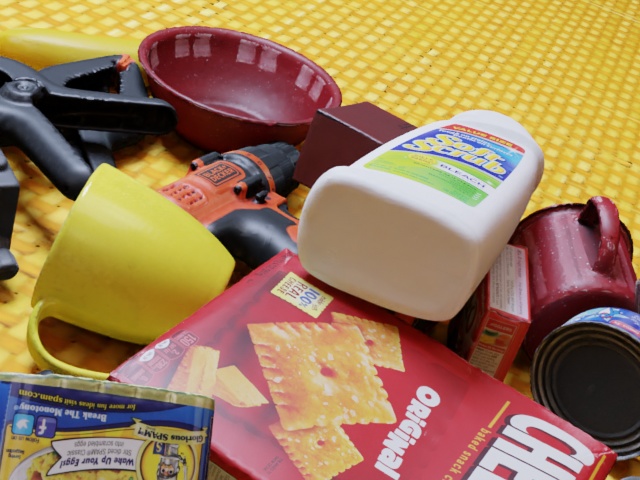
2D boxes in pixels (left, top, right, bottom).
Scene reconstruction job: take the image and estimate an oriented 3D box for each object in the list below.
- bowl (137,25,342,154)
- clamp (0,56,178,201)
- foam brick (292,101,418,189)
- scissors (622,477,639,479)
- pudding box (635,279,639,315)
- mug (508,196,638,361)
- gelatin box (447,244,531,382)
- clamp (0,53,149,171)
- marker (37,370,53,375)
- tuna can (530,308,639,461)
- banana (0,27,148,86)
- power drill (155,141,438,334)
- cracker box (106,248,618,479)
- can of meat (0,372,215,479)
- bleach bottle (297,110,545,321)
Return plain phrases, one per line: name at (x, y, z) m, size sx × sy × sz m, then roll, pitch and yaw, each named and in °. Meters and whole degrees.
bowl at (-0.067, -0.108, 0.832) m, size 0.162 × 0.055 × 0.162 m, roll 13°, pitch 31°, yaw -9°
clamp at (-0.180, -0.086, 0.690) m, size 0.171 × 0.039 × 0.120 m, roll 29°, pitch 31°, yaw 16°
foam brick at (0.027, -0.056, 0.708) m, size 0.053 × 0.051 × 0.078 m, roll 31°, pitch 23°, yaw 20°
scissors at (0.149, 0.184, 0.497) m, size 0.096 × 0.016 × 0.201 m, roll 43°, pitch 33°, yaw 3°
pudding box at (0.228, 0.065, 0.661) m, size 0.039 × 0.113 × 0.089 m, roll 11°, pitch 23°, yaw 37°
mug at (0.169, 0.027, 0.692) m, size 0.093 × 0.117 × 0.081 m, roll 10°, pitch 37°, yaw -7°
gelatin box at (0.102, 0.050, 0.655) m, size 0.030 × 0.073 × 0.089 m, roll 18°, pitch 31°, yaw -2°
clamp at (-0.186, -0.083, 0.747) m, size 0.164 × 0.036 × 0.210 m, roll 18°, pitch 34°, yaw -2°
marker at (-0.174, 0.086, 0.504) m, size 0.120 × 0.020 × 0.020 m, roll -17°, pitch 46°, yaw -44°
tuna can at (0.170, 0.084, 0.627) m, size 0.086 × 0.086 × 0.033 m, roll 35°, pitch 33°, yaw 25°
banana at (-0.172, -0.150, 0.860) m, size 0.197 × 0.037 × 0.070 m, roll 4°, pitch 34°, yaw -23°
power drill at (-0.005, 0.001, 0.696) m, size 0.188 × 0.057 × 0.184 m, roll 27°, pitch 29°, yaw 17°
cracker box at (0.019, 0.106, 0.525) m, size 0.214 × 0.072 × 0.163 m, roll 31°, pitch 33°, yaw 18°
can of meat at (-0.093, 0.099, 0.419) m, size 0.101 × 0.058 × 0.084 m, roll 13°, pitch 74°, yaw -29°
bleach bottle at (0.078, -0.036, 0.660) m, size 0.103 × 0.068 × 0.250 m, roll 22°, pitch 27°, yaw 13°
